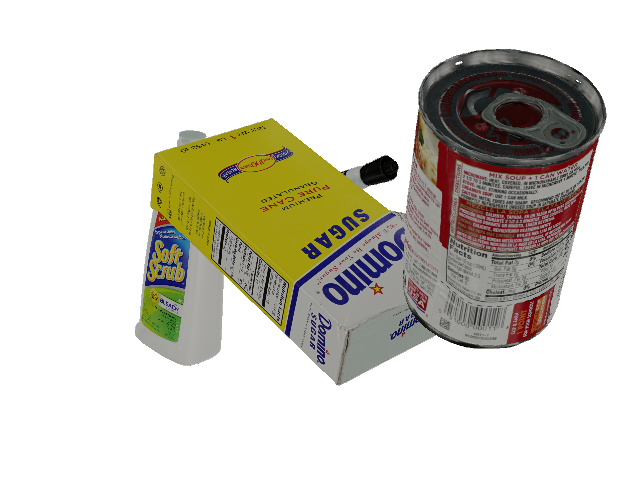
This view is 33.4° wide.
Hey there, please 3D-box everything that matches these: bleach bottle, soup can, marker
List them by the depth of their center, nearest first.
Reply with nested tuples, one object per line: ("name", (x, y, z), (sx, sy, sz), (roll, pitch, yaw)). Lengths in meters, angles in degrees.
("soup can", (0.069, -0.014, 0.421), (0.068, 0.102, 0.068), (0, 44, 0))
("marker", (0.012, -0.041, 0.812), (0.020, 0.020, 0.121), (0, -12, -44))
("bleach bottle", (-0.147, 0.003, 1.139), (0.103, 0.251, 0.067), (26, 31, 37))

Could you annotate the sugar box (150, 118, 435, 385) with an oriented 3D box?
("sugar box", (-0.010, -0.002, 0.606), (0.093, 0.048, 0.176), (-23, 46, -36))

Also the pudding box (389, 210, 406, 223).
("pudding box", (0.108, 0.024, 1.064), (0.114, 0.090, 0.039), (10, 22, 18))
